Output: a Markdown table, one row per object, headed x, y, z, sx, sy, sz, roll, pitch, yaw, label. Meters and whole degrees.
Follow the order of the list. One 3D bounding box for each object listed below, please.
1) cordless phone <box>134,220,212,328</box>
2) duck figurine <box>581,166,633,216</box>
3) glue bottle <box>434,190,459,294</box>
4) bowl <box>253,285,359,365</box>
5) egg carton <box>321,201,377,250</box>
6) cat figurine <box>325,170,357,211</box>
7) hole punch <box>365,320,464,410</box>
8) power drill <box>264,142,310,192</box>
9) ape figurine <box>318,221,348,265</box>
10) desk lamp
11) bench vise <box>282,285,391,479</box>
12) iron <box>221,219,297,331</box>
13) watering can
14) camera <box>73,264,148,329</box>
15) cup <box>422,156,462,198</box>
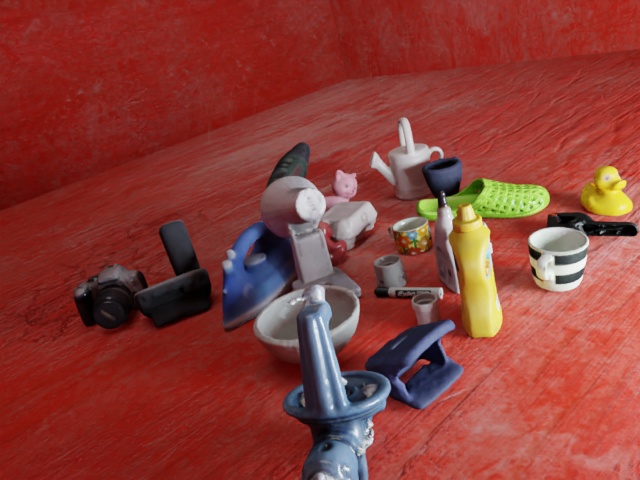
| x | y | z | sx | sy | sz | roll | pitch | yaw | label |
| --- | --- | --- | --- | --- | --- | --- | --- | --- | --- |
| -0.296 | 0.060 | 1.103 | 0.148 | 0.185 | 0.094 | -23 | 23 | -19 | cordless phone |
| 0.545 | -0.101 | 1.096 | 0.077 | 0.086 | 0.104 | -19 | 22 | -11 | duck figurine |
| 0.213 | -0.001 | 0.946 | 0.037 | 0.173 | 0.078 | -18 | 22 | -7 | glue bottle |
| -0.014 | 0.140 | 0.879 | 0.167 | 0.075 | 0.167 | -12 | 22 | 5 | bowl |
| 0.058 | -0.035 | 1.265 | 0.107 | 0.069 | 0.151 | 0 | 26 | 32 | egg carton |
| 0.042 | -0.115 | 1.403 | 0.128 | 0.118 | 0.067 | -19 | 22 | -10 | cat figurine |
| 0.117 | 0.152 | 0.748 | 0.109 | 0.091 | 0.100 | -30 | 27 | -34 | hole punch |
| -0.052 | -0.091 | 1.283 | 0.075 | 0.209 | 0.230 | -6 | 24 | 21 | power drill |
| 0.011 | 0.004 | 1.170 | 0.076 | 0.092 | 0.077 | -29 | 26 | -31 | ape figurine |
| -0.021 | -0.007 | 1.053 | 0.118 | 0.214 | 0.202 | -21 | 23 | -15 | desk lamp |
| 0.020 | 0.168 | 0.595 | 0.121 | 0.220 | 0.207 | -16 | 22 | -4 | bench vise |
| -0.128 | 0.044 | 1.093 | 0.118 | 0.142 | 0.259 | -3 | 25 | 27 | iron |
| 0.211 | -0.202 | 1.404 | 0.173 | 0.194 | 0.100 | -21 | 23 | -16 | watering can |
| -0.433 | 0.118 | 1.161 | 0.143 | 0.101 | 0.136 | -15 | 22 | -1 | camera |
| 0.295 | -0.137 | 1.329 | 0.091 | 0.095 | 0.118 | 5 | 29 | 40 | cup |
